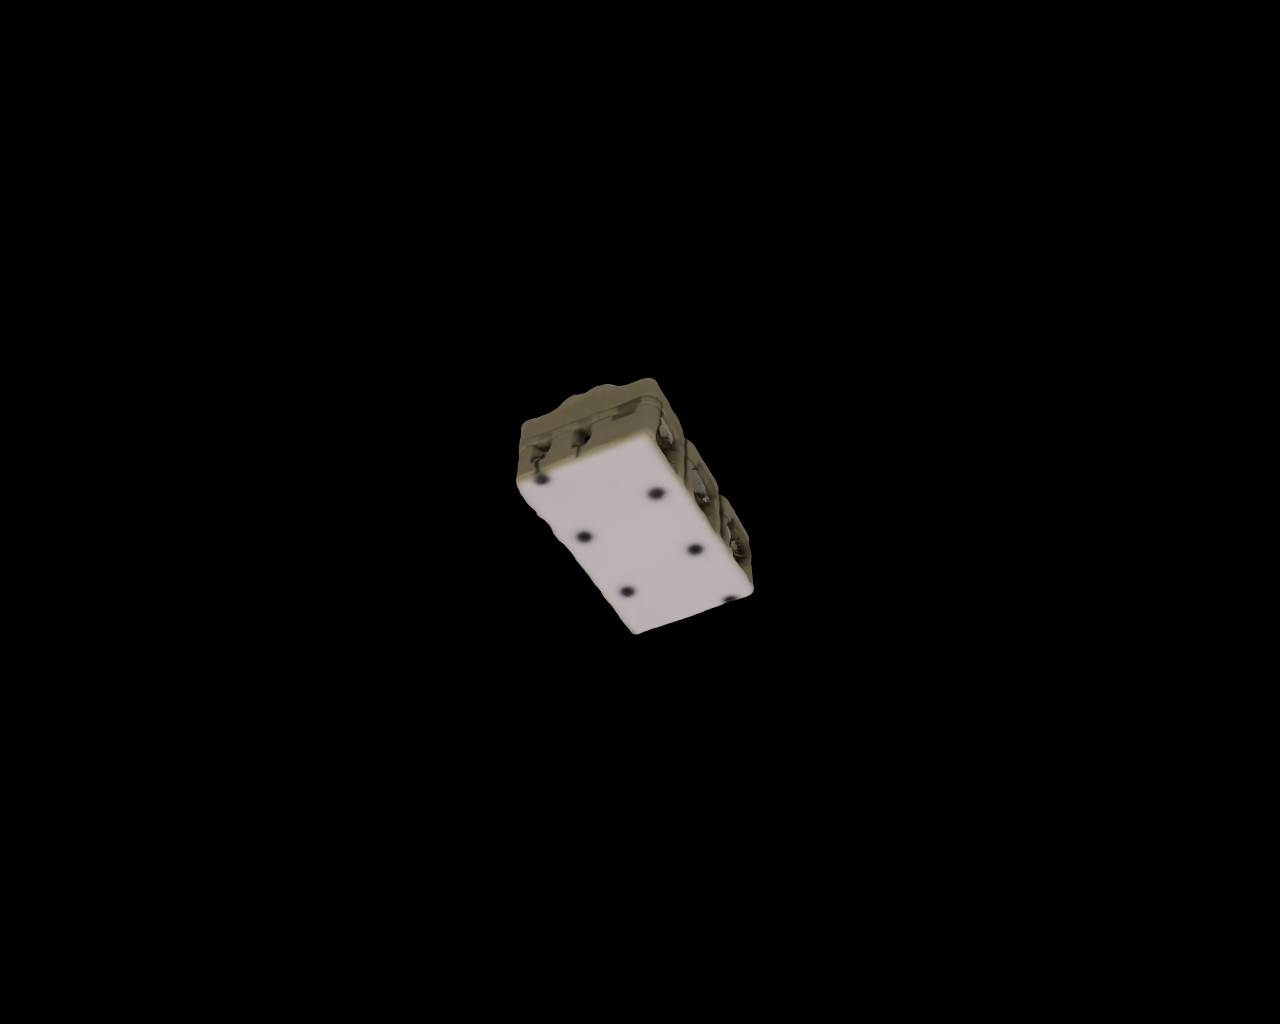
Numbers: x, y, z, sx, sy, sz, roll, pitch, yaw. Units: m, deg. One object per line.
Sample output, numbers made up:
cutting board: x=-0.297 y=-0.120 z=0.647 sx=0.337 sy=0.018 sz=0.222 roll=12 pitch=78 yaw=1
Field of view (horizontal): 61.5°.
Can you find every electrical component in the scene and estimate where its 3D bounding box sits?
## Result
electrical component: x=0.001 y=-0.003 z=0.650 sx=0.089 sy=0.062 sz=0.150 roll=-20 pitch=-50 yaw=17
